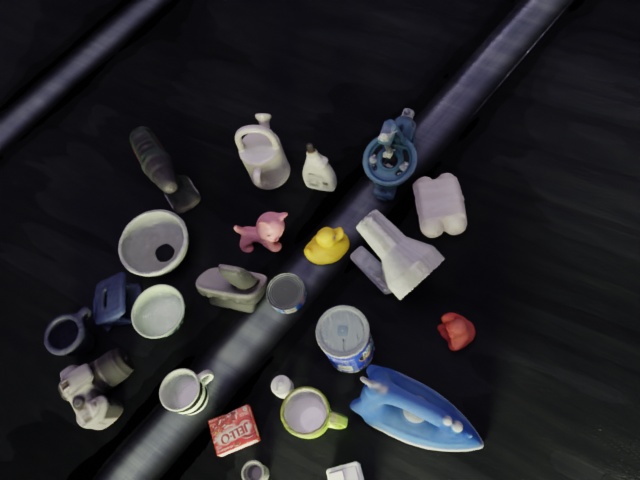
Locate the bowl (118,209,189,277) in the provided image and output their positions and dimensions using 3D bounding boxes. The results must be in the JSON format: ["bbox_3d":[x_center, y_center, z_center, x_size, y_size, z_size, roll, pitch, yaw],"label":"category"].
[{"bbox_3d":[-0.374,0.017,1.329,0.167,0.075,0.167,-4,65,8],"label":"bowl"}]

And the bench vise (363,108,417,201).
[{"bbox_3d":[0.154,-0.219,1.271,0.121,0.220,0.207,-1,65,9],"label":"bench vise"}]

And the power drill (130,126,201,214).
[{"bbox_3d":[-0.355,-0.152,1.329,0.075,0.209,0.229,-34,65,-7],"label":"power drill"}]

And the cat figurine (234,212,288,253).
[{"bbox_3d":[-0.130,-0.024,1.284,0.127,0.118,0.067,-4,65,8],"label":"cat figurine"}]

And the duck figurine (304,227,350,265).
[{"bbox_3d":[0.012,0.005,1.265,0.104,0.086,0.077,-23,64,-2],"label":"duck figurine"}]

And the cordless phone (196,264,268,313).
[{"bbox_3d":[-0.199,0.078,1.211,0.147,0.185,0.094,6,67,12],"label":"cordless phone"}]

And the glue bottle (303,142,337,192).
[{"bbox_3d":[-0.008,-0.170,1.300,0.078,0.173,0.037,13,68,15],"label":"glue bottle"}]

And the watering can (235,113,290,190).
[{"bbox_3d":[-0.139,-0.213,1.330,0.101,0.194,0.172,-20,64,0],"label":"watering can"}]

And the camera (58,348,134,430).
[{"bbox_3d":[-0.460,0.300,1.199,0.137,0.101,0.143,-36,65,-8],"label":"camera"}]

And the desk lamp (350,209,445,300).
[{"bbox_3d":[0.146,0.036,1.158,0.118,0.214,0.202,-41,66,-10],"label":"desk lamp"}]

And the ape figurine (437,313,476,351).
[{"bbox_3d":[0.272,0.179,1.139,0.076,0.092,0.078,4,66,12],"label":"ape figurine"}]

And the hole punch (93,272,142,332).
[{"bbox_3d":[-0.461,0.137,1.279,0.101,0.091,0.108,-11,64,4],"label":"hole punch"}]

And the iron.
[{"bbox_3d":[0.185,0.317,1.062,0.257,0.142,0.119,21,70,18],"label":"iron"}]

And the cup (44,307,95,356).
[{"bbox_3d":[-0.530,0.206,1.257,0.091,0.095,0.118,29,73,20],"label":"cup"}]

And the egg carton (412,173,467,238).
[{"bbox_3d":[0.266,-0.077,1.270,0.107,0.069,0.150,-9,64,5],"label":"egg carton"}]
